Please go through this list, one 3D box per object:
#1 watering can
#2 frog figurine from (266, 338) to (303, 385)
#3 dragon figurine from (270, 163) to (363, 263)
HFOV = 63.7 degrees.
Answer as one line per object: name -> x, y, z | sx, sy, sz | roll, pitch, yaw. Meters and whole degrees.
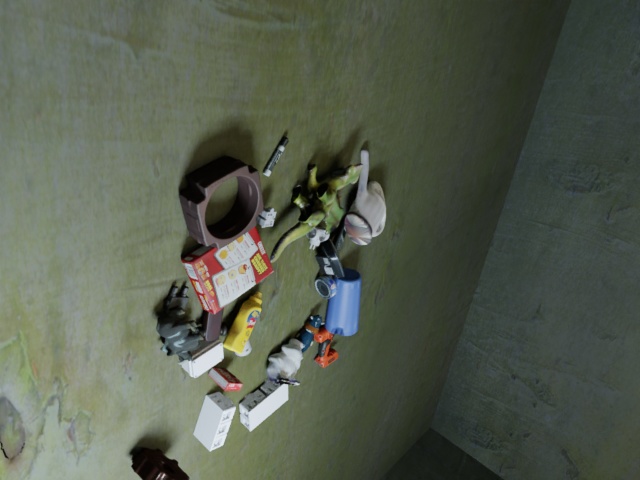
watering can -> 0.157, -0.130, 1.811 | 0.104, 0.229, 0.340 | 8, -40, 32
frog figurine -> -0.125, 0.433, 1.846 | 0.136, 0.163, 0.121 | 22, -31, -34
dragon figurine -> 0.005, -0.081, 1.613 | 0.123, 0.411, 0.240 | 30, -3, 36
